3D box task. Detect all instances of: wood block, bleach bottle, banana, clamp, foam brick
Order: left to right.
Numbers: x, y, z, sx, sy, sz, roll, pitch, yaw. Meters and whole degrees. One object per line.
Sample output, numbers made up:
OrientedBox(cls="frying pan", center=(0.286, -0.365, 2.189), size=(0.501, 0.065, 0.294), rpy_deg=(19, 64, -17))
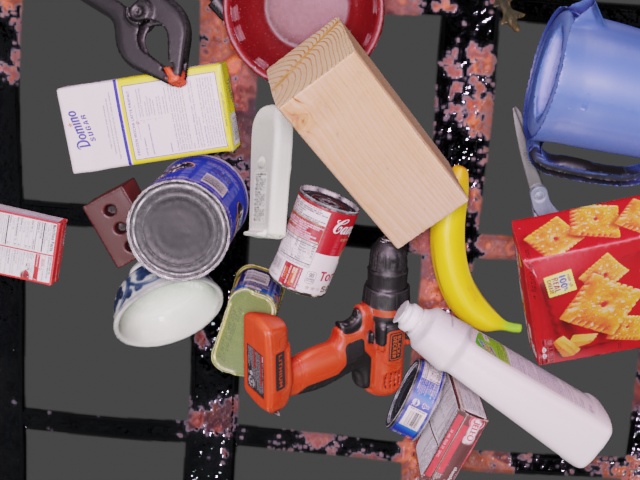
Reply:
OrientedBox(cls="foam brick", center=(-0.209, -0.018, 1.146), size=(0.053, 0.051, 0.078), rpy_deg=(-27, 101, 10))
OrientedBox(cls="clamp", center=(-0.189, -0.228, 1.081), size=(0.120, 0.039, 0.171), rpy_deg=(-21, 81, 17))
OrientedBox(cls="wood block", center=(0.047, -0.102, 1.050), size=(0.091, 0.090, 0.206), rpy_deg=(-35, 122, 12))
OrientedBox(cls="banana", center=(0.153, 0.020, 1.141), size=(0.069, 0.037, 0.198), rpy_deg=(-23, 104, -10))
OrientedBox(cls="bleach bottle", center=(0.185, 0.140, 1.125), size=(0.250, 0.102, 0.068), rpy_deg=(34, 100, -9))

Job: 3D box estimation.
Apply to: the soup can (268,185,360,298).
OrientedBox(cls="soup can", center=(-0.007, 0.001, 1.129), size=(0.068, 0.068, 0.102), rpy_deg=(21, 105, -2))

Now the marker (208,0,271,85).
OrientedBox(cls="marker", center=(-0.074, -0.205, 1.105), size=(0.020, 0.020, 0.121), rpy_deg=(-37, 99, 12))

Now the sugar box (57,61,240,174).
OrientedBox(cls="sugar box", center=(-0.179, -0.128, 1.119), size=(0.176, 0.048, 0.093), rpy_deg=(-6, 102, 9))

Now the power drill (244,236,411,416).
OrientedBox(cls="power drill", center=(0.014, 0.094, 1.110), size=(0.187, 0.057, 0.184), rpy_deg=(-11, 114, -29))

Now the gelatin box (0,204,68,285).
OrientedBox(cls="gelatin box", center=(-0.327, 0.004, 1.172), size=(0.089, 0.030, 0.073), rpy_deg=(12, 104, 1))

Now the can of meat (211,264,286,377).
OrientedBox(cls="can of meat", center=(-0.078, 0.087, 1.148), size=(0.057, 0.084, 0.102), rpy_deg=(18, 105, -1))

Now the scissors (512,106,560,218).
OrientedBox(cls="scissors", center=(0.250, -0.042, 1.126), size=(0.096, 0.016, 0.202), rpy_deg=(-2, 105, 2))

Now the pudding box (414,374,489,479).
OrientedBox(cls="pudding box", center=(0.139, 0.200, 1.146), size=(0.039, 0.113, 0.090), rpy_deg=(25, 105, -9))

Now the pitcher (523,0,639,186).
OrientedBox(cls="pitcher", center=(0.326, -0.129, 1.049), size=(0.242, 0.149, 0.145), rpy_deg=(13, 80, -3))

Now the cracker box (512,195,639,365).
OrientedBox(cls="cracker box", center=(0.312, 0.038, 1.081), size=(0.214, 0.072, 0.164), rpy_deg=(-11, 132, 7))

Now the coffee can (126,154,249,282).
OrientedBox(cls="coffee can", center=(-0.132, -0.026, 1.093), size=(0.103, 0.140, 0.103), rpy_deg=(1, 105, 3))

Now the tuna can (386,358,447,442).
OrientedBox(cls="tuna can", center=(0.104, 0.172, 1.156), size=(0.034, 0.086, 0.086), rpy_deg=(26, 105, -1))

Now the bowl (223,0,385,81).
OrientedBox(cls="bowl", center=(-0.015, -0.235, 1.074), size=(0.162, 0.055, 0.162), rpy_deg=(1, 105, 4))
